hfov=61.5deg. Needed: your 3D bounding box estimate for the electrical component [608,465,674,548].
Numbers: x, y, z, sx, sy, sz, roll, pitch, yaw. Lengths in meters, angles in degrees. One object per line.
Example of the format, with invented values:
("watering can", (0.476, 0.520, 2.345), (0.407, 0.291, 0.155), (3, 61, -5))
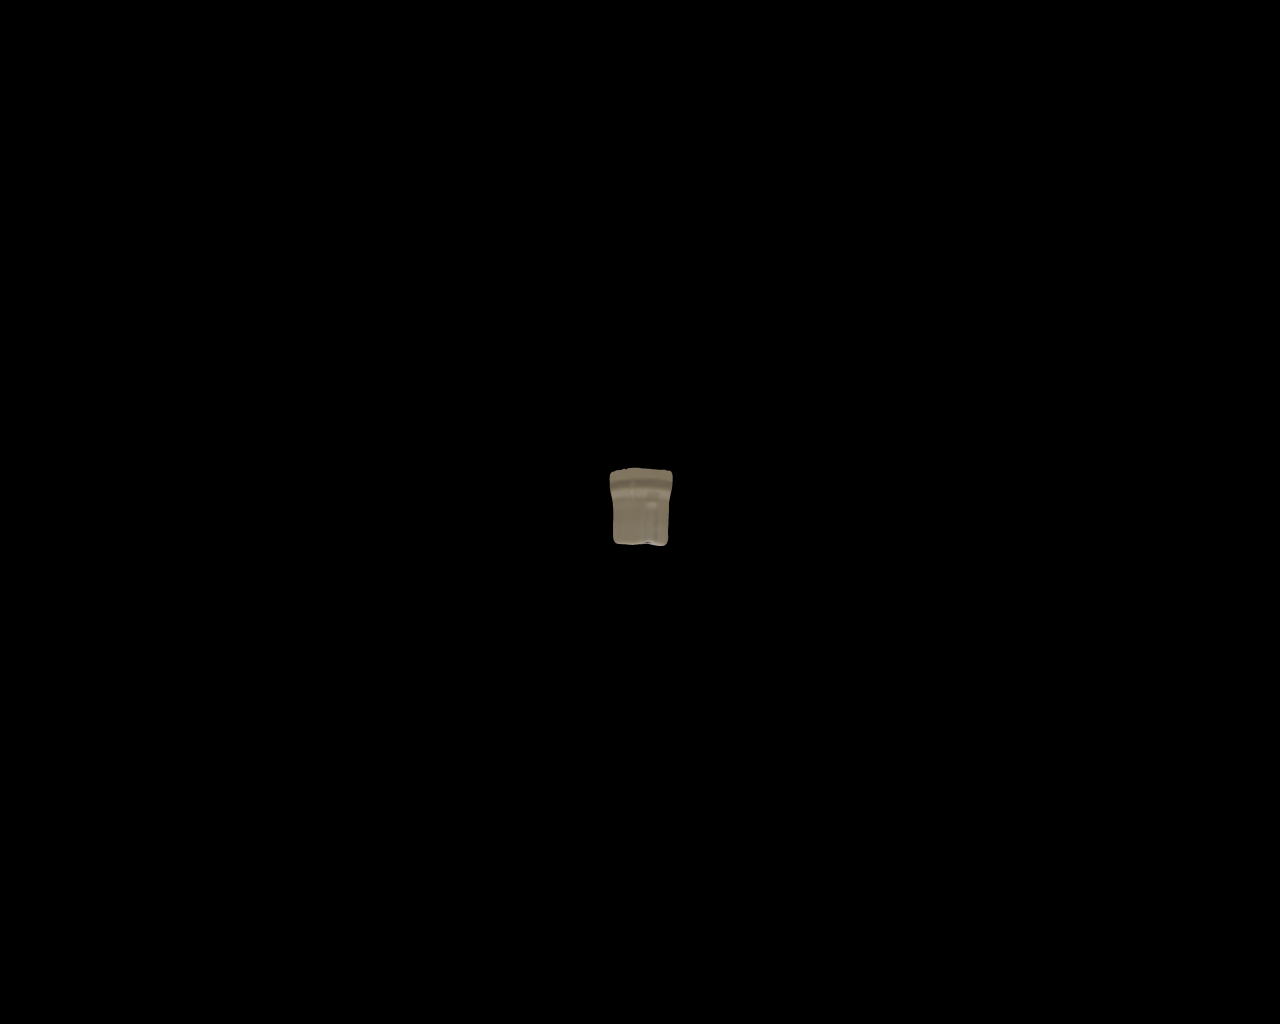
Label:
("electrical component", (0.001, -0.003, 0.650), (0.040, 0.046, 0.040), (0, -7, 0))
